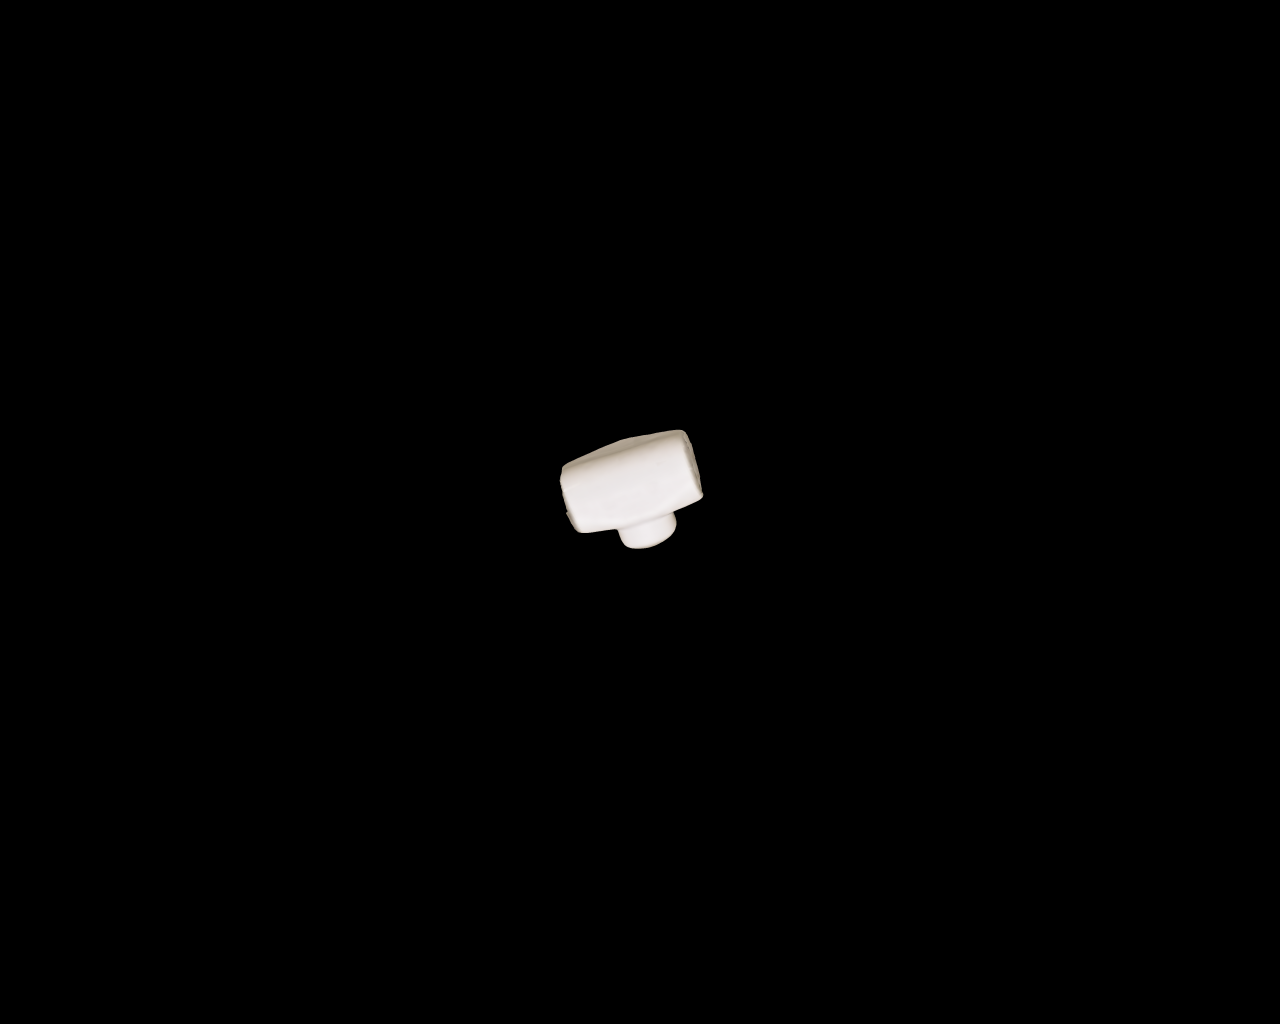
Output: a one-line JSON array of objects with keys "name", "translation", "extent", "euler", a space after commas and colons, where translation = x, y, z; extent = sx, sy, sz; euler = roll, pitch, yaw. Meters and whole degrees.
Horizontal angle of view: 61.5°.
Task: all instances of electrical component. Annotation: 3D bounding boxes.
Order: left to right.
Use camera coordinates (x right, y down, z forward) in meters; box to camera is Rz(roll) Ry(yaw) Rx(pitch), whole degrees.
[{"name": "electrical component", "translation": [0.001, -0.003, 0.650], "extent": [0.077, 0.079, 0.044], "euler": [-17, 22, 7]}]
